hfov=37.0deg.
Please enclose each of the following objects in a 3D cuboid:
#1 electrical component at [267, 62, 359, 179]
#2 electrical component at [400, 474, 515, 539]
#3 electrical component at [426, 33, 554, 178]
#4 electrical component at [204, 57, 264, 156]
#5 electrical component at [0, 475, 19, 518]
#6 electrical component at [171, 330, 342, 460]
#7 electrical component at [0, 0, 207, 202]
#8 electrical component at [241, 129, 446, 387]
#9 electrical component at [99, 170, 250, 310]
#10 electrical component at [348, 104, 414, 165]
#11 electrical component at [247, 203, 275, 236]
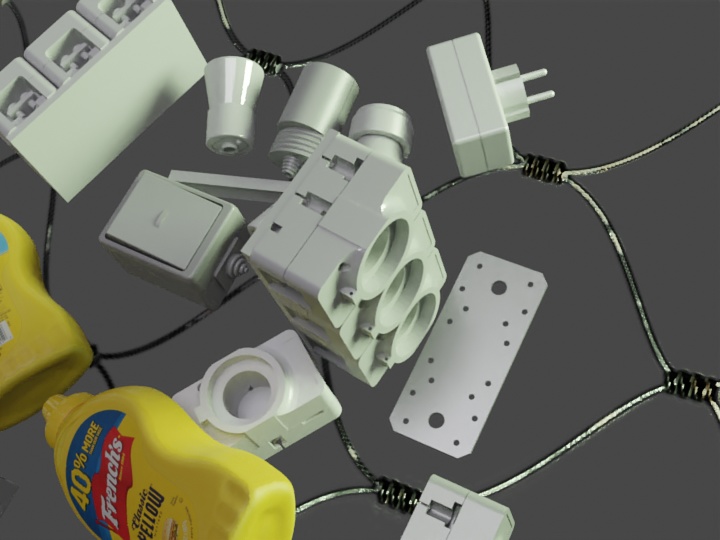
[{"bbox_3d":[-0.035,-0.101,0.761,0.043,0.043,0.081,16,70,20],"label":"electrical component"},{"bbox_3d":[0.051,0.172,0.608,0.056,0.050,0.089,21,72,21],"label":"electrical component"},{"bbox_3d":[0.094,-0.118,0.736,0.076,0.047,0.083,-15,63,6],"label":"electrical component"},{"bbox_3d":[-0.093,-0.116,0.784,0.044,0.044,0.065,-4,69,12],"label":"electrical component"},{"bbox_3d":[-0.288,0.118,0.656,0.089,0.150,0.061,22,73,21],"label":"electrical component"},{"bbox_3d":[-0.065,0.084,0.674,0.089,0.055,0.050,-30,62,-2],"label":"electrical component"},{"bbox_3d":[-0.197,-0.138,0.790,0.062,0.089,0.150,40,79,25],"label":"electrical component"},{"bbox_3d":[0.000,0.000,0.644,0.062,0.150,0.089,28,74,24],"label":"electrical component"},{"bbox_3d":[-0.119,-0.020,0.732,0.096,0.061,0.061,22,72,21],"label":"electrical component"},{"bbox_3d":[0.012,-0.080,0.739,0.045,0.045,0.055,4,66,15],"label":"electrical component"},{"bbox_3d":[-0.040,-0.025,0.721,0.055,0.055,0.047,39,75,26],"label":"electrical component"}]
